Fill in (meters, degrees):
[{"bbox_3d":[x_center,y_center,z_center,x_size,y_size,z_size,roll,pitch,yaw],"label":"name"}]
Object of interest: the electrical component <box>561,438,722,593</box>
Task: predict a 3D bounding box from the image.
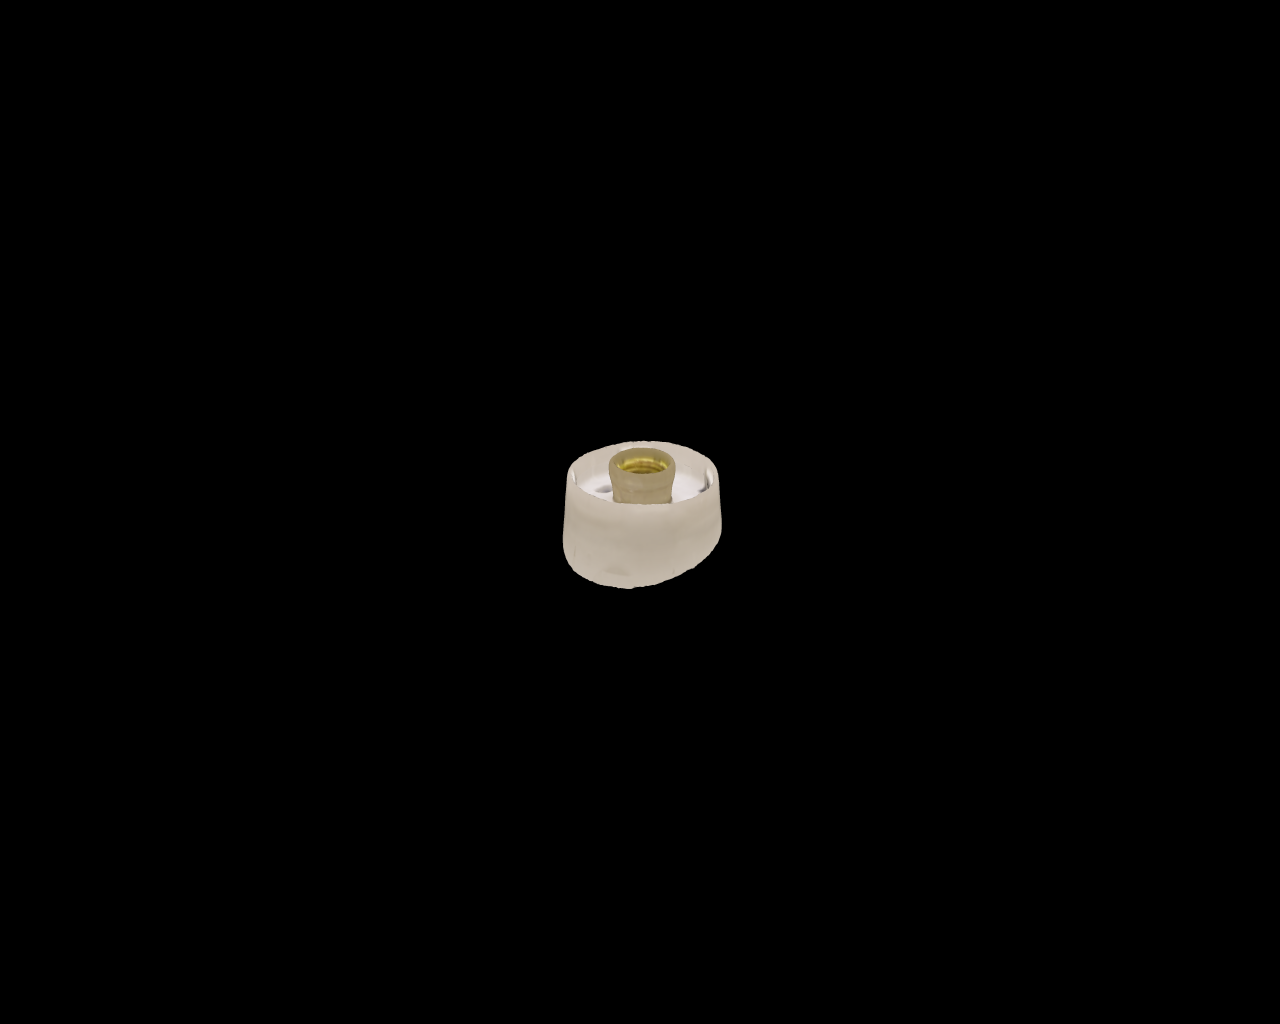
[{"bbox_3d":[0.001,-0.003,0.650,0.099,0.064,0.099,0,28,0],"label":"electrical component"}]
